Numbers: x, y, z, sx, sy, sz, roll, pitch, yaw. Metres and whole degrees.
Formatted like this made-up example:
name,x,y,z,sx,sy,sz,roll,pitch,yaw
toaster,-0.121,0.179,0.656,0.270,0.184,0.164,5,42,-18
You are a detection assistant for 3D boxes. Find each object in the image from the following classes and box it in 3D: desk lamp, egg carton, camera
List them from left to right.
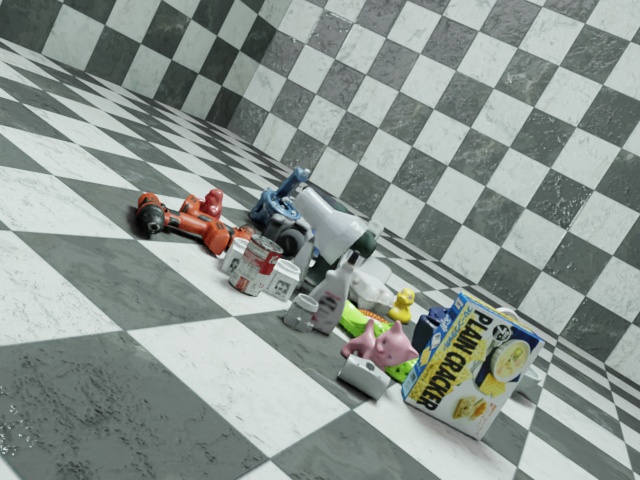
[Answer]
name,x,y,z,sx,sy,sz,roll,pitch,yaw
camera,-0.083,-0.012,1.529,0.143,0.101,0.137,30,10,4
desk lamp,-0.024,0.003,1.295,0.203,0.213,0.118,30,10,3
egg carton,0.121,0.134,1.471,0.107,0.069,0.150,24,12,-30

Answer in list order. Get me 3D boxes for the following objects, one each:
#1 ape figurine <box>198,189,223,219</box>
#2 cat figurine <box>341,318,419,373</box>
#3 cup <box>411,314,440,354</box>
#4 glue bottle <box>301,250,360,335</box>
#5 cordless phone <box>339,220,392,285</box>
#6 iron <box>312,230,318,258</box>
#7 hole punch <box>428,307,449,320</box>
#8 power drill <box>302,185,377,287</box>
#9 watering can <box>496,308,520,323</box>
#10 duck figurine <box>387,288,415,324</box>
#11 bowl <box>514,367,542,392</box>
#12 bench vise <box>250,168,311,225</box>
name,x,y,z,sx,sy,sz,roll,pitch,yaw
ape figurine,-0.267,-0.084,1.393,0.076,0.092,0.077,23,12,-34
cat figurine,0.112,0.190,1.027,0.067,0.117,0.127,22,13,-37
cup,0.239,0.228,1.262,0.091,0.095,0.118,31,10,8
glue bottle,0.029,0.094,1.106,0.078,0.173,0.037,27,10,-12
cordless phone,0.154,0.046,1.664,0.147,0.185,0.094,31,10,9
iron,0.019,-0.019,1.733,0.119,0.141,0.258,28,10,-10
hole punch,0.355,0.226,1.609,0.101,0.091,0.108,27,10,-12
power drill,0.013,0.005,1.403,0.229,0.208,0.076,31,10,6
watering can,0.395,0.248,1.316,0.101,0.194,0.172,22,13,-38
duck figurine,0.223,0.170,1.532,0.077,0.086,0.105,34,11,23
bowl,0.470,0.333,1.454,0.167,0.074,0.167,29,10,-5
bench vise,-0.119,-0.132,1.674,0.206,0.219,0.122,37,13,37
